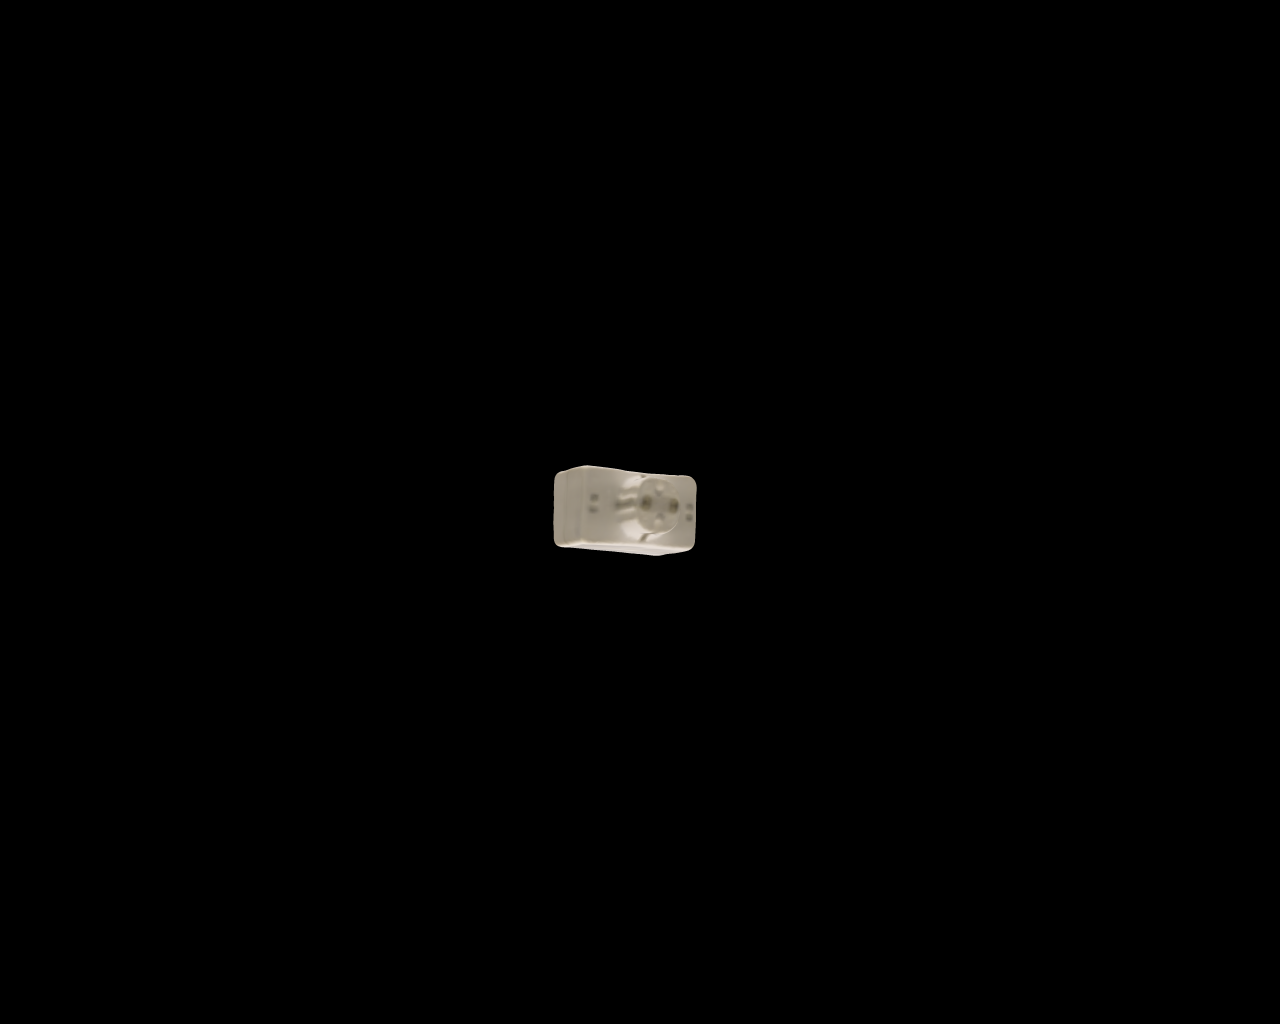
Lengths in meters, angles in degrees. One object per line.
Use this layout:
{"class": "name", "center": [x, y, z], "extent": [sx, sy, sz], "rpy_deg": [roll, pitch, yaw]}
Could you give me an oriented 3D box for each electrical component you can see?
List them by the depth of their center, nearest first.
{"class": "electrical component", "center": [0.001, -0.003, 0.650], "extent": [0.083, 0.047, 0.075], "rpy_deg": [5, -10, -32]}
